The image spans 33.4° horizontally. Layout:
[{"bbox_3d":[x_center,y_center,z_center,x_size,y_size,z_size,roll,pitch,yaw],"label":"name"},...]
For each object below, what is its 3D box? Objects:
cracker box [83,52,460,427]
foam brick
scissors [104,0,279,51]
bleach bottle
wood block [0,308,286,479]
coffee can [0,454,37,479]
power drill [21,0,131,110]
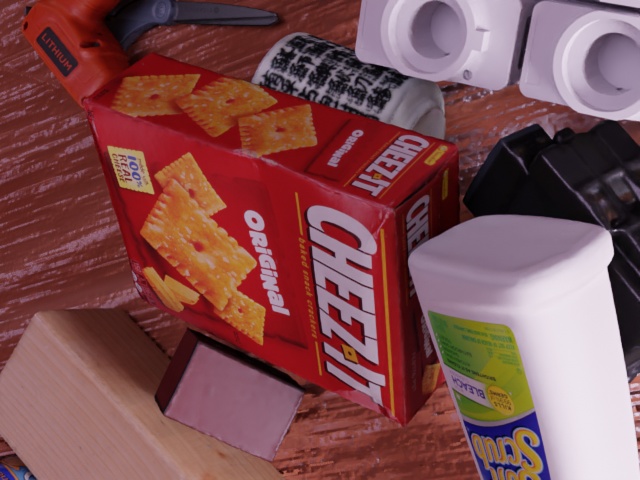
[{"bbox_3d":[-0.027,-0.002,0.623,0.214,0.072,0.164,22,138,30],"label":"cracker box"},{"bbox_3d":[-0.057,0.097,0.670,0.078,0.053,0.051,27,86,-15],"label":"foam brick"},{"bbox_3d":[-0.122,-0.147,0.766,0.202,0.016,0.096,28,104,29],"label":"scissors"},{"bbox_3d":[0.121,0.114,0.535,0.103,0.068,0.251,11,123,59],"label":"bleach bottle"},{"bbox_3d":[-0.118,0.144,0.709,0.206,0.090,0.091,41,108,25],"label":"wood block"},{"bbox_3d":[-0.210,0.198,0.731,0.103,0.140,0.103,-2,87,31],"label":"coffee can"},{"bbox_3d":[-0.112,-0.175,0.708,0.184,0.057,0.188,50,116,27],"label":"power drill"}]
